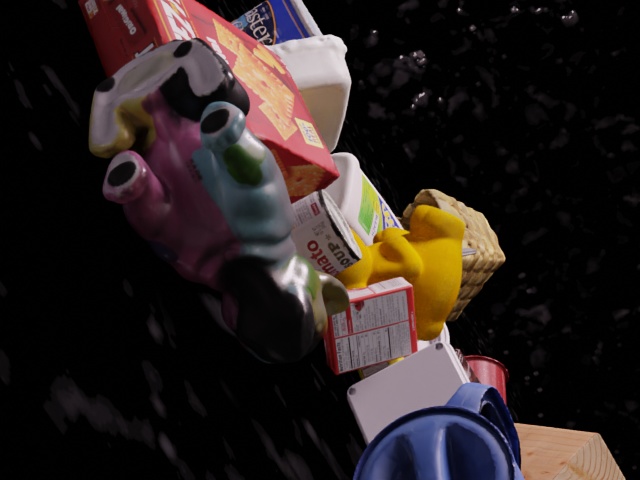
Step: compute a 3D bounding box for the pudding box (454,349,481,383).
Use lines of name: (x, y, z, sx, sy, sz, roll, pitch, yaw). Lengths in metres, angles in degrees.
pudding box: (0.160, 0.205, 1.318, 0.090, 0.039, 0.113, 55, 43, -43)

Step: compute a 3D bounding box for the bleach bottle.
bleach bottle: (0.070, 0.001, 1.309, 0.250, 0.068, 0.102, 43, 45, -47)

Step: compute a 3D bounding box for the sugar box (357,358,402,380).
sugar box: (0.069, 0.139, 1.172, 0.093, 0.048, 0.176, 47, 15, -57)

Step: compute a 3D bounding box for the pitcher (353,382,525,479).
pitcher: (0.135, 0.243, 0.909, 0.242, 0.149, 0.145, 55, 4, -46)

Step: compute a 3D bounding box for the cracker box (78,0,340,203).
cracker box: (-0.091, -0.128, 0.922, 0.213, 0.072, 0.164, 25, 34, -53)

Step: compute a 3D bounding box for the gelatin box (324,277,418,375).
gelatin box: (0.046, 0.081, 1.018, 0.030, 0.089, 0.073, -137, -143, -65)

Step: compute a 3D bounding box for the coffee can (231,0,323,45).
coffee can: (-0.068, -0.213, 1.231, 0.103, 0.140, 0.103, 58, 9, -15)

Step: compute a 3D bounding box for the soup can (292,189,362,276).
soup can: (-0.026, 0.012, 0.866, 0.068, 0.102, 0.068, 58, 9, -15)

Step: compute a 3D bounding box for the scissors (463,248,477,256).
scissors: (0.107, 0.009, 1.433, 0.096, 0.201, 0.016, 54, -34, 31)

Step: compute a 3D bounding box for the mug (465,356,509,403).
mug: (0.196, 0.218, 1.419, 0.093, 0.117, 0.081, 38, 39, -31)

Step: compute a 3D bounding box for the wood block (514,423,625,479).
wood block: (0.202, 0.247, 1.083, 0.091, 0.090, 0.206, 59, -28, -13)
